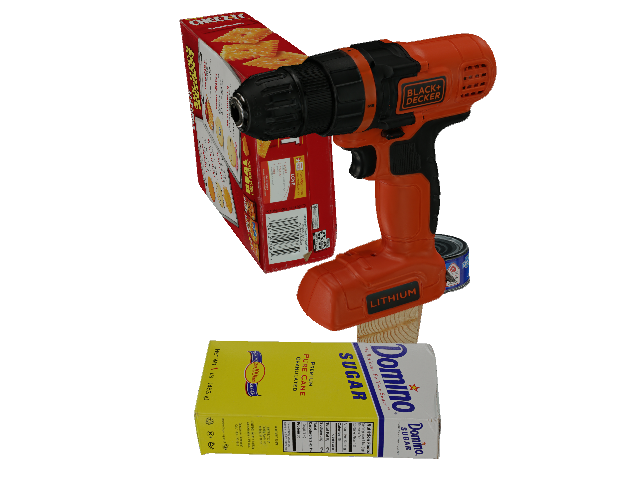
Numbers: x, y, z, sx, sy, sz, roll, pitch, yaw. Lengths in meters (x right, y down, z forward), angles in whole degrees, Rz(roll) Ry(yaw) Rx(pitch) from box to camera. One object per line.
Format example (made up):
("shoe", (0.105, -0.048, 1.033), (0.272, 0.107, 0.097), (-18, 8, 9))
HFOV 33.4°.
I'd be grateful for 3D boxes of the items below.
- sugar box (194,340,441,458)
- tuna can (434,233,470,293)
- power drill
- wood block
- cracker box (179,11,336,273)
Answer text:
("sugar box", (0.000, 0.117, 0.798), (0.176, 0.048, 0.093), (-2, 31, 3))
("tuna can", (0.094, 0.020, 0.980), (0.086, 0.034, 0.086), (-2, 17, 1))
("power drill", (0.026, -0.036, 0.690), (0.184, 0.188, 0.057), (-14, 35, -26))
("wood block", (0.112, 0.079, 1.642), (0.091, 0.090, 0.206), (3, 22, 8))
("cracker box", (-0.055, -0.093, 0.915), (0.072, 0.164, 0.214), (-12, 27, -17))
